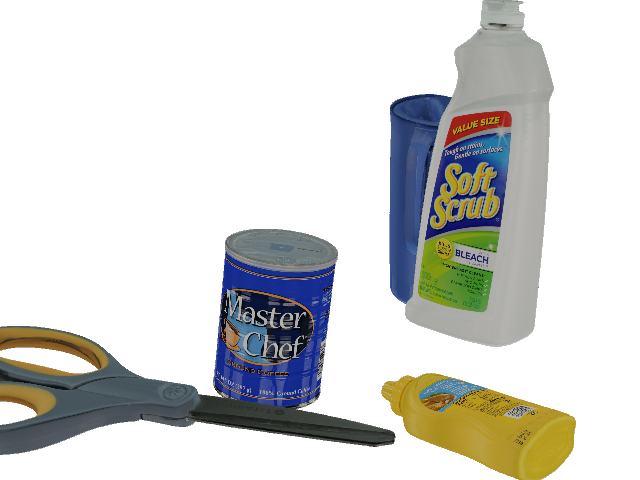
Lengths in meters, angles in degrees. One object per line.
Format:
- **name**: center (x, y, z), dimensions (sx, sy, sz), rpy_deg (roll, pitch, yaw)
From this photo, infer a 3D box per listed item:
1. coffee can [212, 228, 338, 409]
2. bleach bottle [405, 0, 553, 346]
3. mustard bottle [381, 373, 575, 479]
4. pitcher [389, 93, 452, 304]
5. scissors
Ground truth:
- **coffee can**: center (-0.043, 0.071, 0.982), dimensions (0.103, 0.140, 0.103), rpy_deg (6, 17, -2)
- **bleach bottle**: center (0.121, -0.053, 0.802), dimensions (0.103, 0.251, 0.067), rpy_deg (15, 21, 40)
- **mustard bottle**: center (0.137, 0.168, 1.015), dimensions (0.192, 0.058, 0.096), rpy_deg (15, 22, 41)
- **pitcher**: center (0.137, -0.040, 1.249), dimensions (0.149, 0.243, 0.145), rpy_deg (-7, 25, -20)
- **scissors**: center (-0.079, 0.077, 0.453), dimensions (0.202, 0.016, 0.096), rpy_deg (14, 28, 25)
